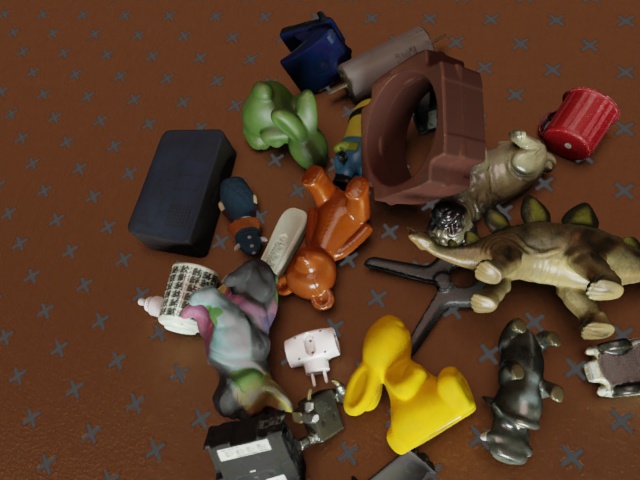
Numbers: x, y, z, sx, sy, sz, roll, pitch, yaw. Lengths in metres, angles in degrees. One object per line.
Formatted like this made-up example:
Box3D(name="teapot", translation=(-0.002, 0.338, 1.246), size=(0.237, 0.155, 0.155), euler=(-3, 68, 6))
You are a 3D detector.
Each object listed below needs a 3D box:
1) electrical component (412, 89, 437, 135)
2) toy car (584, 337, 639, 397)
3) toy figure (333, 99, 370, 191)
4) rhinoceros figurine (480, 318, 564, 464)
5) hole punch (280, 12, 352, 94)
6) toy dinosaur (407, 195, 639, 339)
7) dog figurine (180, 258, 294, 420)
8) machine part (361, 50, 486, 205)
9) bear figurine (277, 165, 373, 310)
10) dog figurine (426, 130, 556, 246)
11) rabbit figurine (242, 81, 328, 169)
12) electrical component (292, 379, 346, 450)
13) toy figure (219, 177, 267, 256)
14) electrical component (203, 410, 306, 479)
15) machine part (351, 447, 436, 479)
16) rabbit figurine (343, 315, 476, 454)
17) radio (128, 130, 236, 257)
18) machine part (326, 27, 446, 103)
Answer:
Box3D(name="electrical component", translation=(0.196, -0.235, 0.918), size=(0.075, 0.119, 0.048), euler=(-16, 64, 8))
Box3D(name="toy car", translation=(0.459, 0.161, 0.715), size=(0.202, 0.056, 0.073), euler=(-11, 70, 9))
Box3D(name="toy figure", translation=(0.073, -0.167, 0.936), size=(0.089, 0.082, 0.180), euler=(20, 75, 22))
Box3D(name="rhinoceros figurine", translation=(0.260, 0.196, 0.715), size=(0.073, 0.112, 0.190), euler=(22, 57, -4))
Box3D(name="hole punch", translation=(-0.008, -0.342, 1.010), size=(0.116, 0.142, 0.092), euler=(-8, 62, 24))
Box3D(name="toy dinosaur", translation=(0.352, 0.027, 0.741), size=(0.472, 0.105, 0.199), euler=(12, 42, 3))
Box3D(name="dog figurine", translation=(-0.101, 0.157, 0.803), size=(0.191, 0.108, 0.219), euler=(-31, 85, -38))
Box3D(name="machine part", translation=(0.150, -0.161, 0.809), size=(0.087, 0.201, 0.201), euler=(4, 80, -28))
Box3D(name="bear figurine", translation=(0.000, 0.000, 0.852), size=(0.120, 0.131, 0.196), euler=(21, 66, 29))
Box3D(name="dog figurine", translation=(0.270, -0.069, 0.849), size=(0.173, 0.121, 0.190), euler=(11, 83, 20))
Box3D(name="rabbit figurine", translation=(-0.045, -0.204, 0.955), size=(0.170, 0.159, 0.121), euler=(44, 71, 10))
Box3D(name="electrical component", translation=(0.004, 0.241, 0.758), size=(0.045, 0.102, 0.078), euler=(-26, 75, 40))
Box3D(name="toy figure", translation=(-0.133, -0.038, 0.936), size=(0.064, 0.057, 0.154), euler=(-24, 67, 14))
Box3D(name="electrical component", translation=(-0.083, 0.308, 0.734), size=(0.115, 0.058, 0.134), euler=(-13, 107, 8))
Box3D(name="machine part", translation=(0.091, 0.335, 0.727), size=(0.139, 0.039, 0.084), euler=(-38, 59, -4))
Box3D(name="rabbit figurine", translation=(0.113, 0.193, 0.749), size=(0.162, 0.121, 0.173), euler=(-34, 68, 14))
Box3D(name="radio", translation=(-0.248, -0.090, 0.977), size=(0.131, 0.073, 0.229), euler=(5, 66, 16))
Box3D(name="machine part", translation=(0.123, -0.325, 0.997), size=(0.243, 0.079, 0.079), euler=(-25, 63, 0))
